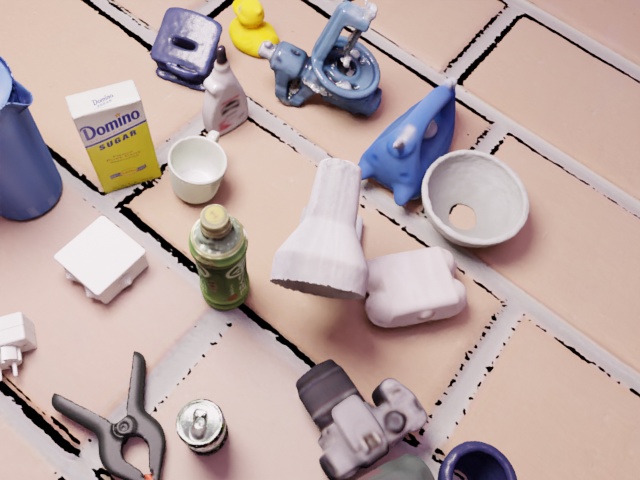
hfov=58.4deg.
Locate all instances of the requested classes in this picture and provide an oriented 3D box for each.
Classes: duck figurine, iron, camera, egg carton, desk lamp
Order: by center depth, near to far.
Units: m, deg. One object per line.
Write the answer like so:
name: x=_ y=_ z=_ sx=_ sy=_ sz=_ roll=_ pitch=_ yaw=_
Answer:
camera: x=0.043 y=0.212 z=0.725 sx=0.143 sy=0.101 sz=0.136 roll=-29 pitch=70 yaw=-19
desk lamp: x=0.007 y=0.003 z=0.762 sx=0.118 sy=0.213 sz=0.203 roll=11 pitch=63 yaw=-1
egg carton: x=0.133 y=0.069 z=0.824 sx=0.150 sy=0.069 sz=0.107 roll=-11 pitch=65 yaw=-11
iron: x=0.164 y=-0.184 z=0.912 sx=0.118 sy=0.141 sz=0.259 roll=33 pitch=65 yaw=10
duck figurine: x=-0.116 y=-0.382 z=1.011 sx=0.104 sy=0.086 sz=0.078 roll=41 pitch=67 yaw=14

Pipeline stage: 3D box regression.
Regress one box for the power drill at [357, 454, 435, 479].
power drill: x=0.012 y=0.311 z=0.612 sx=0.230 sy=0.208 sz=0.075 roll=-25 pitch=68 yaw=-17

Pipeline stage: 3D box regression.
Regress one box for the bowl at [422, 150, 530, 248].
bowl: x=0.232 y=-0.052 z=0.892 sx=0.167 sy=0.075 sz=0.167 roll=3 pitch=63 yaw=-5

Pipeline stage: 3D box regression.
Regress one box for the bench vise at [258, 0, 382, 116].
bench vise: x=0.007 y=-0.286 z=0.902 sx=0.207 sy=0.220 sz=0.121 roll=-2 pitch=64 yaw=-7

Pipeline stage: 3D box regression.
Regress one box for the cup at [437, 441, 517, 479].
cup: x=0.182 y=0.311 z=0.695 sx=0.092 sy=0.095 sz=0.117 roll=0 pitch=64 yaw=-6

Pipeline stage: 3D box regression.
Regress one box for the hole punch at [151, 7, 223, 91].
hole punch: x=-0.222 y=-0.322 z=0.967 sx=0.108 sy=0.091 sz=0.101 roll=19 pitch=63 yaw=3

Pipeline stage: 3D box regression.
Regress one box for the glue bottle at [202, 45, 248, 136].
glue bottle: x=-0.149 y=-0.234 z=0.885 sx=0.078 sy=0.173 sz=0.037 roll=-40 pitch=74 yaw=-22
